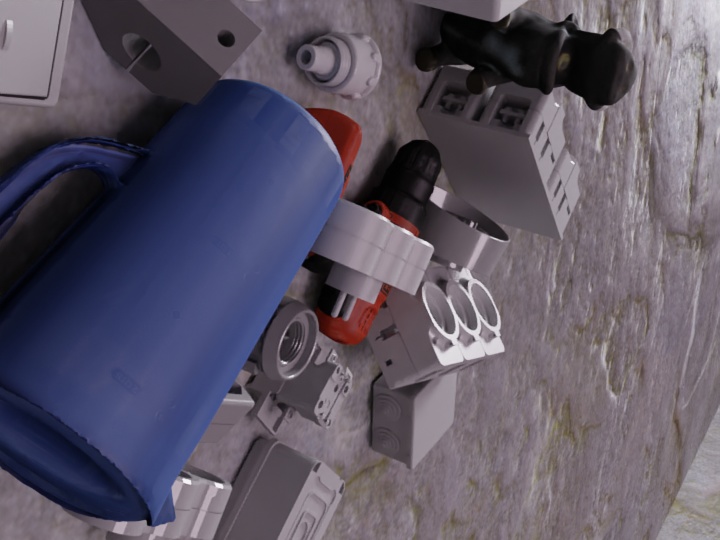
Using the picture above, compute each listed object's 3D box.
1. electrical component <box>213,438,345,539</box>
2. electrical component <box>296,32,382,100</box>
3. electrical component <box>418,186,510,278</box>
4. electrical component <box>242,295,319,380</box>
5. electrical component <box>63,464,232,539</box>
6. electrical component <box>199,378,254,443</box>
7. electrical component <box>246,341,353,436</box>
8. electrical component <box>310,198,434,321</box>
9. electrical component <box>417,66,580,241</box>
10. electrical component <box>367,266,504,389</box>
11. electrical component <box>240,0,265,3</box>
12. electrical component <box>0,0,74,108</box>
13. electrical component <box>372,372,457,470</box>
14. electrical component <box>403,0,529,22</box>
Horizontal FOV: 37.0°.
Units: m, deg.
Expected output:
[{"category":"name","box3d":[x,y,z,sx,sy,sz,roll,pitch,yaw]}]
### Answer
[{"category":"electrical component","box3d":[-0.069,0.198,0.851,0.113,0.057,0.078,-63,152,-17]},{"category":"electrical component","box3d":[-0.018,-0.145,0.750,0.062,0.048,0.048,-4,109,-54]},{"category":"electrical component","box3d":[0.083,-0.035,0.956,0.099,0.099,0.064,17,97,-63]},{"category":"electrical component","box3d":[-0.067,0.044,0.760,0.078,0.057,0.058,-23,126,-56]},{"category":"electrical component","box3d":[-0.141,0.163,0.698,0.138,0.052,0.073,33,77,-63]},{"category":"electrical component","box3d":[-0.121,0.085,0.684,0.076,0.065,0.047,-45,156,12]},{"category":"electrical component","box3d":[-0.044,0.088,0.823,0.081,0.064,0.042,-61,150,-20]},{"category":"electrical component","box3d":[0.000,0.000,0.739,0.073,0.052,0.138,-67,155,0]},{"category":"electrical component","box3d":[0.135,-0.108,0.994,0.060,0.105,0.186,-63,152,-16]},{"category":"electrical component","box3d":[0.067,0.046,0.963,0.150,0.062,0.089,-2,66,-62]},{"category":"electrical component","box3d":[-0.076,-0.205,0.583,0.108,0.060,0.108,-40,140,-46]},{"category":"electrical component","box3d":[-0.168,-0.107,0.470,0.096,0.061,0.061,-8,113,-61]},{"category":"electrical component","box3d":[0.052,0.130,1.048,0.100,0.048,0.099,-39,139,-47]},{"category":"electrical component","box3d":[0.081,-0.237,0.808,0.109,0.109,0.056,-41,143,-45]}]
